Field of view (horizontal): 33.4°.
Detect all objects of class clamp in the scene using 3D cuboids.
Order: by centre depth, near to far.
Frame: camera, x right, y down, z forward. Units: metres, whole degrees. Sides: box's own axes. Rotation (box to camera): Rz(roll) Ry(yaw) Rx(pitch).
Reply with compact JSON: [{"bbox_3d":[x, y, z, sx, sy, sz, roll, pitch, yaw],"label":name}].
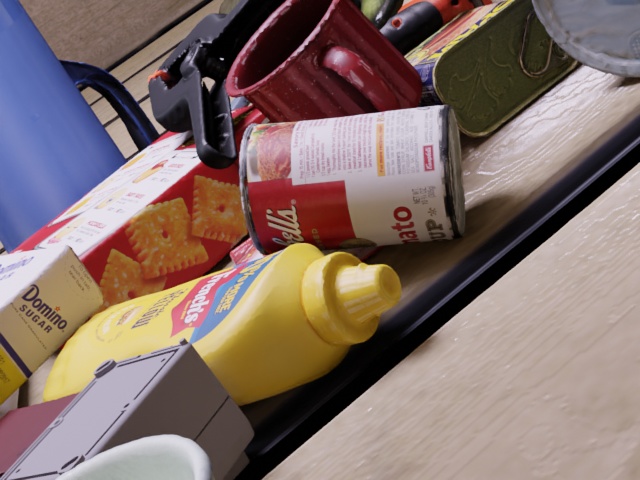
[{"bbox_3d":[-0.077,-0.112,0.740,0.210,0.036,0.164,-10,54,59],"label":"clamp"}]

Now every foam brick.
[{"bbox_3d":[-0.123,0.109,0.490,0.078,0.051,0.053,-19,25,42],"label":"foam brick"}]

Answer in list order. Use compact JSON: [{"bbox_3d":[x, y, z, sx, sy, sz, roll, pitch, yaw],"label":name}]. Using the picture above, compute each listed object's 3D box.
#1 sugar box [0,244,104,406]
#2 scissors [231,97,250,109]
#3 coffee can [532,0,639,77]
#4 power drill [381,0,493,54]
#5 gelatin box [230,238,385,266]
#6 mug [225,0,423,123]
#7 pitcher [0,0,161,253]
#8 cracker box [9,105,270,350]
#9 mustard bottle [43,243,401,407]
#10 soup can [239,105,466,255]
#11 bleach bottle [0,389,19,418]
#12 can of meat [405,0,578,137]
[{"bbox_3d":[-0.199,0.074,0.549,0.094,0.048,0.176,-7,30,46],"label":"sugar box"},{"bbox_3d":[-0.071,-0.125,0.981,0.202,0.016,0.096,-43,18,42],"label":"scissors"},{"bbox_3d":[0.190,-0.168,0.590,0.103,0.103,0.140,-15,26,46],"label":"coffee can"},{"bbox_3d":[0.051,-0.180,0.942,0.188,0.057,0.184,-35,21,5],"label":"power drill"},{"bbox_3d":[-0.004,0.001,0.603,0.089,0.030,0.073,-35,18,-3],"label":"gelatin box"},{"bbox_3d":[0.010,-0.091,0.613,0.093,0.081,0.117,-51,25,-7],"label":"mug"},{"bbox_3d":[-0.237,-0.089,0.897,0.145,0.243,0.149,-27,11,15],"label":"pitcher"},{"bbox_3d":[-0.123,-0.009,0.770,0.213,0.072,0.164,-42,21,-28],"label":"cracker box"},{"bbox_3d":[-0.042,0.045,0.509,0.192,0.058,0.096,-19,17,37],"label":"mustard bottle"},{"bbox_3d":[0.018,-0.030,0.534,0.102,0.068,0.068,-5,26,13],"label":"soup can"},{"bbox_3d":[-0.230,0.121,0.631,0.102,0.068,0.251,-35,20,-3],"label":"bleach bottle"},{"bbox_3d":[0.099,-0.109,0.673,0.102,0.057,0.084,-38,16,-14],"label":"can of meat"}]
